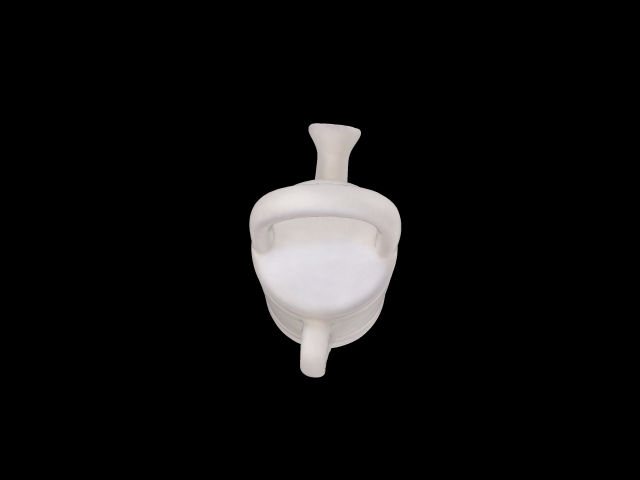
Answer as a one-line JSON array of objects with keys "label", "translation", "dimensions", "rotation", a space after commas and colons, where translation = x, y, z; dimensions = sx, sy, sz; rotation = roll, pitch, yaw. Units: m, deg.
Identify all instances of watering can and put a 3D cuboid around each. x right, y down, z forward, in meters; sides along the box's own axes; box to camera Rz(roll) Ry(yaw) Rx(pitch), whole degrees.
[{"label": "watering can", "translation": [0.001, 0.001, 0.400], "dimensions": [0.101, 0.194, 0.173], "rotation": [-16, 70, -6]}]
